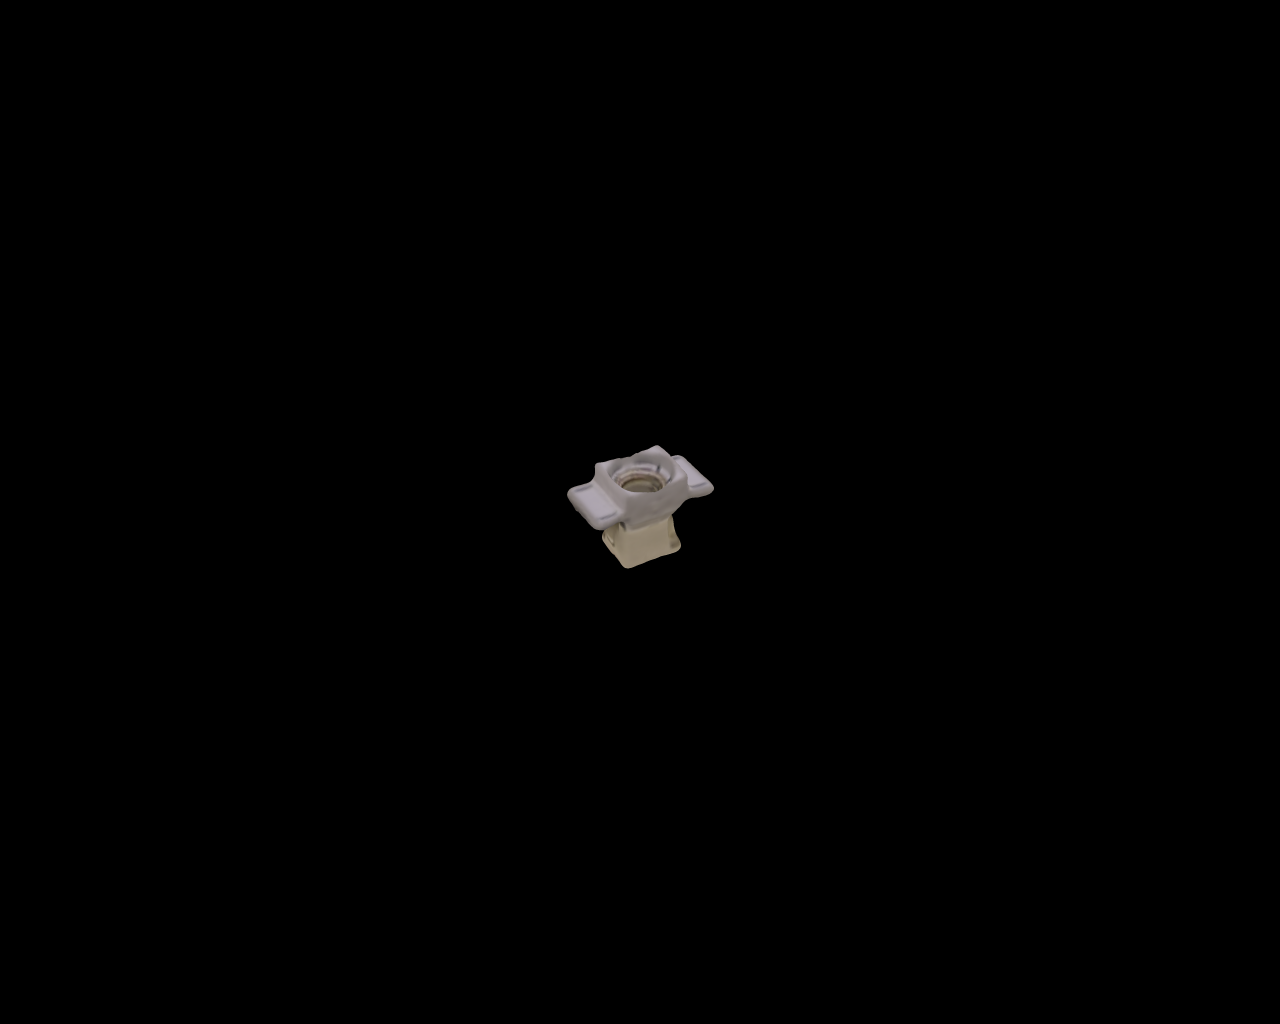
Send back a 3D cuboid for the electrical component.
[{"bbox_3d":[0.001,-0.003,0.650,0.081,0.063,0.042,-17,40,-22],"label":"electrical component"}]
